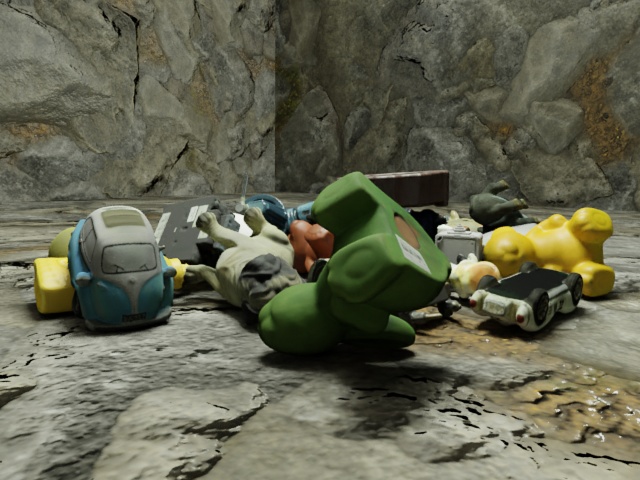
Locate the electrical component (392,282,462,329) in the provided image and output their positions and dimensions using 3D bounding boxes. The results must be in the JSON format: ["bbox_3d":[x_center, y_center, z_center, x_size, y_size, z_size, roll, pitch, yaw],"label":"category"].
[{"bbox_3d":[0.113,0.075,0.612,0.078,0.045,0.102,-28,-14,35],"label":"electrical component"}]

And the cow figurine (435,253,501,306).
[{"bbox_3d":[0.158,0.049,0.726,0.168,0.068,0.098,5,3,22],"label":"cow figurine"}]

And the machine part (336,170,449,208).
[{"bbox_3d":[0.116,-0.079,0.857,0.179,0.056,0.179,-3,7,0],"label":"machine part"}]

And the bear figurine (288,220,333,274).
[{"bbox_3d":[-0.001,0.001,0.827,0.120,0.131,0.196,-34,31,-24],"label":"bear figurine"}]

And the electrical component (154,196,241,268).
[{"bbox_3d":[-0.184,-0.001,0.790,0.134,0.115,0.058,-3,-31,32],"label":"electrical component"}]

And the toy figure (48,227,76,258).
[{"bbox_3d":[-0.308,0.019,0.790,0.082,0.089,0.180,-2,7,36],"label":"toy figure"}]

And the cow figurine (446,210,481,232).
[{"bbox_3d":[0.281,-0.007,1.093,0.127,0.085,0.195,14,16,39],"label":"cow figurine"}]

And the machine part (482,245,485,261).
[{"bbox_3d":[0.200,0.021,0.889,0.139,0.084,0.039,13,12,17],"label":"machine part"}]

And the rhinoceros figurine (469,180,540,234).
[{"bbox_3d":[0.333,-0.024,0.970,0.190,0.112,0.073,39,22,-43],"label":"rhinoceros figurine"}]

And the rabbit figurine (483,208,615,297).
[{"bbox_3d":[0.312,0.014,0.785,0.173,0.121,0.162,-2,5,-18],"label":"rabbit figurine"}]

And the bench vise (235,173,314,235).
[{"bbox_3d":[-0.089,-0.043,1.082,0.224,0.129,0.240,-5,-11,17],"label":"bench vise"}]

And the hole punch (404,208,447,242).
[{"bbox_3d":[0.119,0.010,0.846,0.142,0.115,0.092,6,18,39],"label":"hole punch"}]

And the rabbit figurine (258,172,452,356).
[{"bbox_3d":[0.022,0.043,0.492,0.170,0.121,0.159,-39,-39,24],"label":"rabbit figurine"}]

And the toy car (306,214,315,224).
[{"bbox_3d":[0.058,-0.007,1.027,0.202,0.089,0.053,0,8,4],"label":"toy car"}]

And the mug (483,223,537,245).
[{"bbox_3d":[0.316,0.020,0.920,0.107,0.081,0.109,-4,-16,7],"label":"mug"}]

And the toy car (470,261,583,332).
[{"bbox_3d":[0.251,0.067,0.639,0.074,0.056,0.201,16,17,41],"label":"toy car"}]

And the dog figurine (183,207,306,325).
[{"bbox_3d":[-0.059,0.045,0.677,0.172,0.121,0.191,-10,27,-41],"label":"dog figurine"}]

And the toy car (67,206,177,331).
[{"bbox_3d":[-0.221,0.016,0.600,0.109,0.102,0.162,-2,44,-33],"label":"toy car"}]
